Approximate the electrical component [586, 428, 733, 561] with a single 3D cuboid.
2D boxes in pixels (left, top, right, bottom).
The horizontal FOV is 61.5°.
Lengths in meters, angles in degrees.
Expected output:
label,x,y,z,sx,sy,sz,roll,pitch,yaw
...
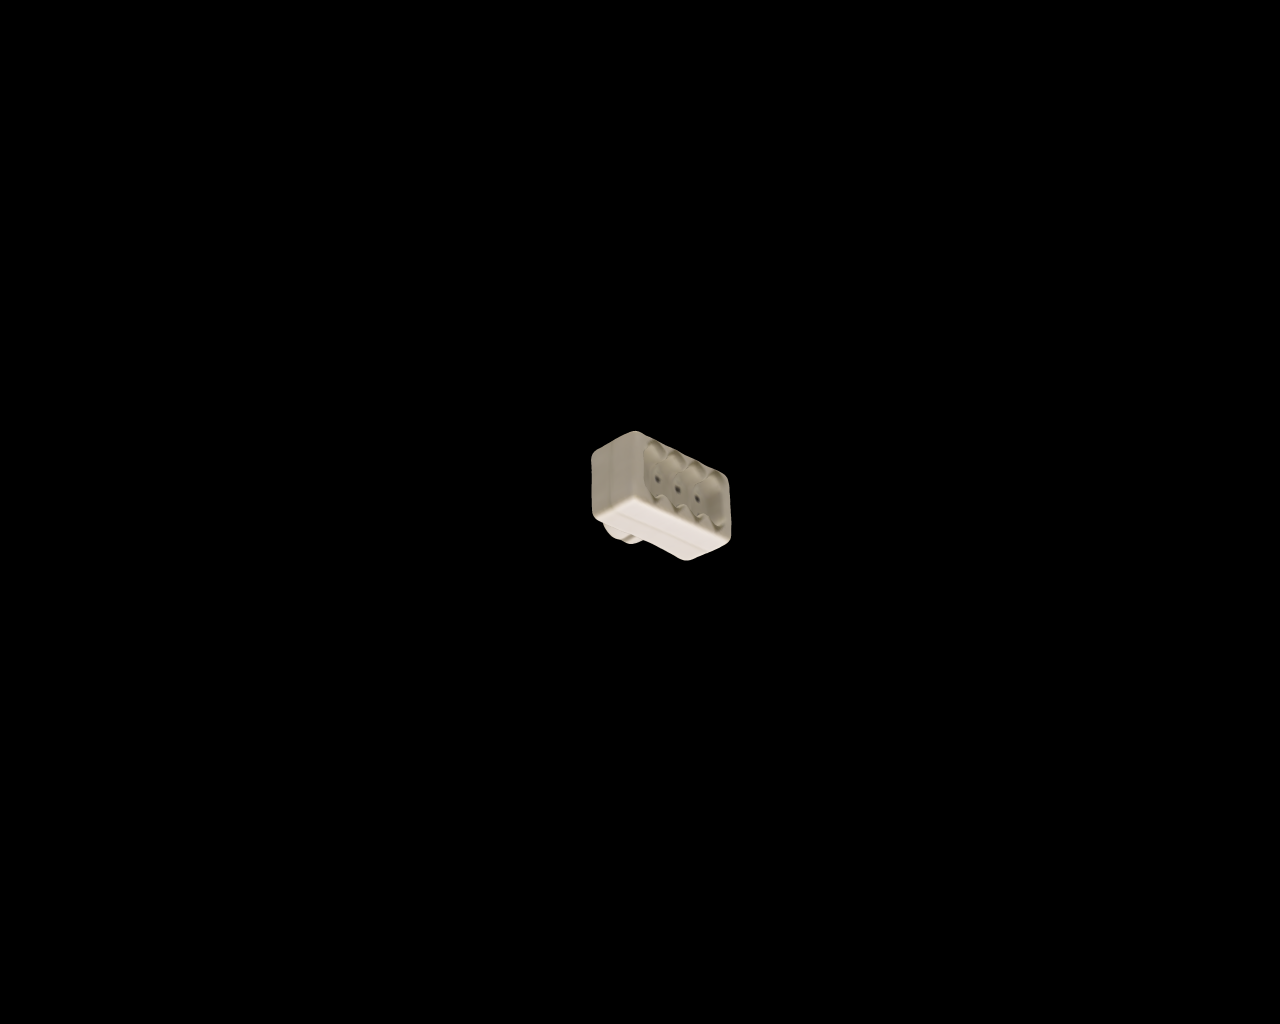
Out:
label,x,y,z,sx,sy,sz,roll,pitch,yaw
electrical component,0.001,-0.003,0.650,0.083,0.047,0.075,25,-37,-38
